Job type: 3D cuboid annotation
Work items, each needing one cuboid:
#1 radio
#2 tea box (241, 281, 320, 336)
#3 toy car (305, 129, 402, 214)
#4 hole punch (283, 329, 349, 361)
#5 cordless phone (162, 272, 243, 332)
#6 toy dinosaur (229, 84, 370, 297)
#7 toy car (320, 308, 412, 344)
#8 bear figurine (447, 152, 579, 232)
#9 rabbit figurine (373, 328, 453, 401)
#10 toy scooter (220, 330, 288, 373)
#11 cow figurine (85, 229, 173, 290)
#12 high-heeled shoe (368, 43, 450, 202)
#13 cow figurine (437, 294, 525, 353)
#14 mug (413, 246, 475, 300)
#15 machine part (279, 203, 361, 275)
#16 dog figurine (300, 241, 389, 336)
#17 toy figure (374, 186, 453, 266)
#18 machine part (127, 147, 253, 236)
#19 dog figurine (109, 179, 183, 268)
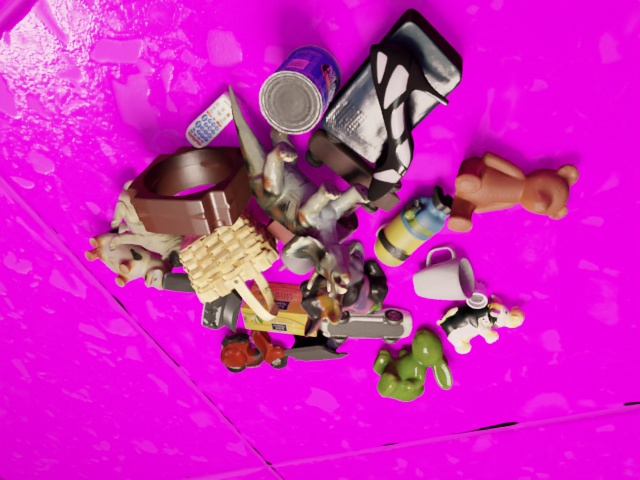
[{"bbox_3d":[0.118,-0.242,0.884,0.131,0.073,0.229,37,128,-12],"label":"radio"},{"bbox_3d":[-0.080,0.153,1.209,0.170,0.098,0.068,4,126,12],"label":"tea box"},{"bbox_3d":[0.064,-0.130,0.990,0.202,0.053,0.089,38,131,-6],"label":"toy car"},{"bbox_3d":[-0.016,0.234,1.267,0.142,0.092,0.115,-14,150,22],"label":"hole punch"},{"bbox_3d":[-0.271,0.136,1.227,0.184,0.089,0.146,8,128,-13],"label":"cordless phone"},{"bbox_3d":[-0.054,-0.082,0.971,0.405,0.131,0.192,48,125,12],"label":"toy dinosaur"},{"bbox_3d":[0.102,0.186,1.187,0.202,0.056,0.073,1,125,0],"label":"toy car"},{"bbox_3d":[0.326,-0.074,0.907,0.196,0.132,0.120,15,131,14],"label":"bear figurine"},{"bbox_3d":[0.222,0.280,1.201,0.159,0.121,0.170,28,113,-9],"label":"rabbit figurine"},{"bbox_3d":[-0.174,0.262,1.330,0.184,0.075,0.135,-6,123,16],"label":"toy scooter"},{"bbox_3d":[-0.422,0.047,1.236,0.195,0.127,0.085,35,128,9],"label":"cow figurine"},{"bbox_3d":[0.093,-0.177,0.845,0.145,0.086,0.248,31,126,-2],"label":"high-heeled shoe"},{"bbox_3d":[0.331,0.161,1.112,0.167,0.068,0.098,-34,104,32],"label":"cow figurine"},{"bbox_3d":[0.239,0.070,1.068,0.107,0.081,0.109,-13,96,35],"label":"mug"},{"bbox_3d":[-0.002,-0.003,1.087,0.079,0.079,0.243,39,125,-12],"label":"machine part"},{"bbox_3d":[0.045,0.119,1.071,0.108,0.219,0.191,-25,113,34],"label":"dog figurine"},{"bbox_3d":[0.172,-0.023,1.012,0.082,0.089,0.180,44,128,-6],"label":"toy figure"},{"bbox_3d":[-0.236,-0.095,1.013,0.202,0.201,0.087,2,127,15],"label":"machine part"},{"bbox_3d":[-0.343,-0.034,1.168,0.191,0.121,0.172,13,132,-10],"label":"dog figurine"}]
